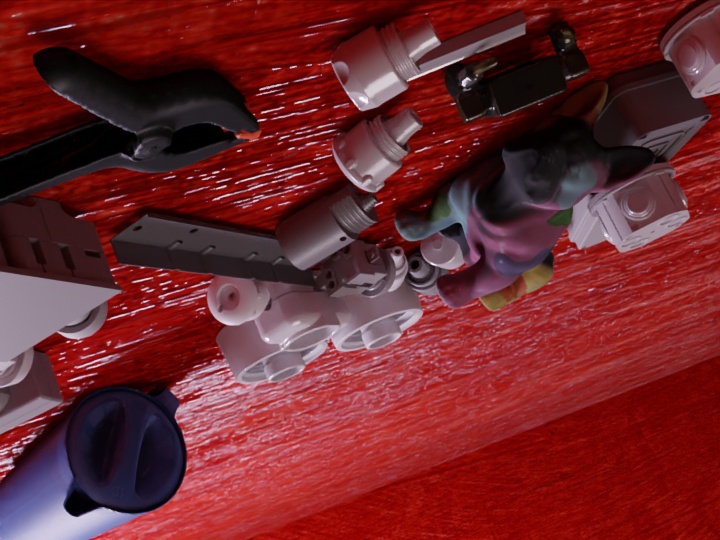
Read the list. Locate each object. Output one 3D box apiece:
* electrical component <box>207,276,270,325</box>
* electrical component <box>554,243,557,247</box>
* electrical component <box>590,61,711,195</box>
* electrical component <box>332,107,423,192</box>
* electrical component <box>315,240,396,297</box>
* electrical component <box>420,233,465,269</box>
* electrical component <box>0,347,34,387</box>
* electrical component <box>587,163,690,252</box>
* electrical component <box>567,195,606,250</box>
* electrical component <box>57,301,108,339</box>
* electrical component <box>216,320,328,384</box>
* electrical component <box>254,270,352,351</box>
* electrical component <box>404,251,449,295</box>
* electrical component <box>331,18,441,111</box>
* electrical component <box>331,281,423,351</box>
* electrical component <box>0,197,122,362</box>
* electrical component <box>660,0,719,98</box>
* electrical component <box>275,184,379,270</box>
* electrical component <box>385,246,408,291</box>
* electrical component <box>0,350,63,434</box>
[{"bbox_3d":[-0.099,0.023,0.933,0.048,0.048,0.062,-30,169,19],"label":"electrical component"},{"bbox_3d":[0.156,-0.036,1.083,0.083,0.047,0.075,-16,161,-23],"label":"electrical component"},{"bbox_3d":[0.232,-0.120,0.914,0.078,0.057,0.113,-18,162,-19],"label":"electrical component"},{"bbox_3d":[0.015,-0.088,0.750,0.062,0.048,0.048,-38,159,20],"label":"electrical component"},{"bbox_3d":[0.000,0.000,0.992,0.055,0.048,0.066,7,146,-46],"label":"electrical component"},{"bbox_3d":[0.089,-0.021,1.054,0.040,0.040,0.078,-30,162,19],"label":"electrical component"},{"bbox_3d":[-0.281,0.062,0.808,0.066,0.048,0.055,-31,154,22],"label":"electrical component"},{"bbox_3d":[0.244,-0.055,0.935,0.080,0.051,0.080,-22,163,-7],"label":"electrical component"},{"bbox_3d":[0.247,-0.073,1.076,0.078,0.057,0.113,-22,163,-7],"label":"electrical component"},{"bbox_3d":[-0.212,0.024,0.782,0.045,0.045,0.055,-23,163,-3],"label":"electrical component"},{"bbox_3d":[-0.084,0.078,1.087,0.108,0.060,0.108,-22,163,-7],"label":"electrical component"},{"bbox_3d":[-0.055,0.038,1.006,0.054,0.059,0.095,-33,161,29],"label":"electrical component"},{"bbox_3d":[0.063,0.001,1.079,0.043,0.043,0.062,-27,161,12],"label":"electrical component"},{"bbox_3d":[0.017,-0.126,0.637,0.062,0.043,0.043,-29,162,13],"label":"electrical component"},{"bbox_3d":[0.014,0.048,1.126,0.108,0.060,0.108,-22,163,-7],"label":"electrical component"},{"bbox_3d":[-0.248,0.001,0.640,0.105,0.060,0.186,-30,162,19],"label":"electrical component"},{"bbox_3d":[0.276,-0.173,0.824,0.080,0.051,0.080,-21,163,-7],"label":"electrical component"},{"bbox_3d":[-0.022,-0.038,0.849,0.081,0.043,0.043,-30,162,19],"label":"electrical component"},{"bbox_3d":[0.030,-0.005,1.034,0.035,0.035,0.061,-18,160,-18],"label":"electrical component"},{"bbox_3d":[-0.306,0.102,0.890,0.083,0.047,0.076,-27,161,8],"label":"electrical component"}]
